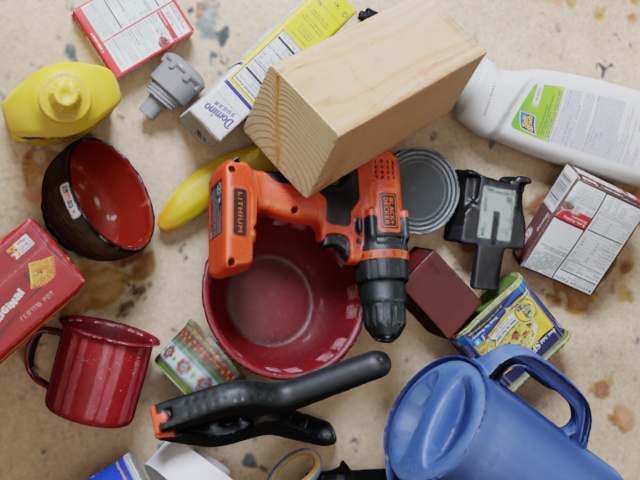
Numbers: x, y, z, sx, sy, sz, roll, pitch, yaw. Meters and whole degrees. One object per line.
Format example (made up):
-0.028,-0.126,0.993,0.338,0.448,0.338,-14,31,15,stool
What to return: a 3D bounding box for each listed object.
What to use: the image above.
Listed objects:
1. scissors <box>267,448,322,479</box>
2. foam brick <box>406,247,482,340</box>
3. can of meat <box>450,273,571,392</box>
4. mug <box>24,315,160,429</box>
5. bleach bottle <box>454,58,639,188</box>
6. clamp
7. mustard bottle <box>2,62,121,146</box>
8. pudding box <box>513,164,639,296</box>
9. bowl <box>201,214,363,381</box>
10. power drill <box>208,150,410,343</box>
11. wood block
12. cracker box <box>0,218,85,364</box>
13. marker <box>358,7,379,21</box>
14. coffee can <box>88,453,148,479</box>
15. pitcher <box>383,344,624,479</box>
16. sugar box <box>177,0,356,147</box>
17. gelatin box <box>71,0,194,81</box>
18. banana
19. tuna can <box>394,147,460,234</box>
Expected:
-0.048,0.293,1.012,0.096,0.016,0.201,36,77,-7,scissors
0.111,0.052,1.064,0.053,0.051,0.078,-45,103,-10,foam brick
0.188,0.095,1.084,0.102,0.057,0.084,-41,100,-10,can of meat
-0.211,0.116,0.962,0.117,0.093,0.081,15,93,1,mug
0.238,-0.132,1.085,0.250,0.068,0.102,16,88,-13,bleach bottle
-0.045,0.148,0.959,0.209,0.165,0.036,2,53,-29,clamp
-0.216,-0.114,0.893,0.096,0.192,0.058,-18,97,-14,mustard bottle
0.265,-0.008,1.091,0.090,0.039,0.114,23,112,-16,pudding box
-0.040,0.054,1.010,0.162,0.055,0.162,4,78,-20,bowl
-0.006,0.001,0.971,0.187,0.057,0.184,3,73,-23,power drill
0.043,-0.136,0.966,0.205,0.091,0.090,-33,73,-36,wood block
-0.275,0.061,0.872,0.164,0.214,0.072,-44,101,-10,cracker box
0.094,-0.203,1.064,0.121,0.020,0.020,19,87,-15,marker
-0.206,0.272,0.959,0.140,0.103,0.103,-31,100,-12,coffee can
0.195,0.214,1.037,0.242,0.149,0.145,34,54,-27,pitcher
-0.051,-0.160,0.988,0.048,0.093,0.176,44,82,-12,sugar box
-0.172,-0.200,0.986,0.089,0.030,0.073,-34,100,-12,gelatin box
-0.062,-0.057,1.018,0.197,0.037,0.069,-10,93,-15,banana
0.093,-0.049,1.063,0.086,0.034,0.086,-1,93,-15,tuna can
